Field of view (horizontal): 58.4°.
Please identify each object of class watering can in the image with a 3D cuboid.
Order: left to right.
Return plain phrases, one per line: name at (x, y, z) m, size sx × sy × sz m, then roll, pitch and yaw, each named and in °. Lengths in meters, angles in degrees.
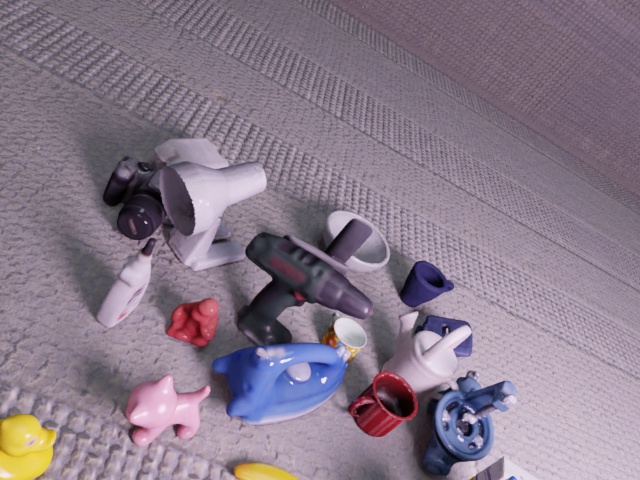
watering can at (0.202, 0.214, 1.073) m, size 0.173 × 0.194 × 0.101 m, roll 42°, pitch 35°, yaw 6°

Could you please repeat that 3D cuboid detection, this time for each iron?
iron at (-0.033, 0.207, 0.923) m, size 0.259 × 0.141 × 0.118 m, roll 3°, pitch 47°, yaw -39°

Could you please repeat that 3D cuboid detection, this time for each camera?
camera at (-0.319, -0.075, 1.029) m, size 0.143 × 0.100 × 0.137 m, roll 30°, pitch 36°, yaw -10°

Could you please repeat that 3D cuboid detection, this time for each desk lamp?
desk lamp at (-0.195, -0.051, 1.012) m, size 0.204 × 0.213 × 0.117 m, roll -14°, pitch 59°, yaw -48°

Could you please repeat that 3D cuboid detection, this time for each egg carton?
egg carton at (-0.267, -0.160, 1.198) m, size 0.151 × 0.069 × 0.107 m, roll -15°, pitch 60°, yaw -49°

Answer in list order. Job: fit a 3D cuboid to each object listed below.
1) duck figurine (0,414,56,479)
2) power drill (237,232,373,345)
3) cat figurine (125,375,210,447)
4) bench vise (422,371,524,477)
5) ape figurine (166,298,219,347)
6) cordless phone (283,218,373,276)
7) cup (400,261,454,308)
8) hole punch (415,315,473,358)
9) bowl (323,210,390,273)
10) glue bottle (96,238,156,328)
duck figurine at (-0.357, 0.231, 0.660) m, size 0.105 × 0.086 × 0.077 m, roll 19°, pitch 39°, yaw -24°
power drill at (-0.046, 0.102, 0.972) m, size 0.229 × 0.208 × 0.076 m, roll 40°, pitch 35°, yaw 4°
cat figurine at (-0.208, 0.222, 0.773) m, size 0.128 × 0.117 × 0.067 m, roll 1°, pitch 49°, yaw -41°
bench vise at (0.265, 0.290, 1.020) m, size 0.122 × 0.219 × 0.207 m, roll 27°, pitch 36°, yaw -14°
ape figurine at (-0.193, 0.125, 0.919) m, size 0.076 × 0.092 × 0.077 m, roll -16°, pitch 60°, yaw -49°
cordless phone at (0.011, 0.004, 1.153) m, size 0.148 × 0.185 × 0.094 m, roll 27°, pitch 36°, yaw -15°
cup at (0.238, 0.112, 1.308) m, size 0.118 × 0.095 × 0.091 m, roll 18°, pitch 39°, yaw -25°
hole punch at (0.262, 0.212, 1.217) m, size 0.101 × 0.091 × 0.108 m, roll 30°, pitch 36°, yaw -11°
bowl at (0.070, 0.016, 1.288) m, size 0.168 × 0.074 × 0.167 m, roll 24°, pitch 37°, yaw -19°
glue bottle at (-0.278, 0.057, 0.852) m, size 0.037 × 0.173 × 0.078 m, roll 36°, pitch 35°, yaw -2°
